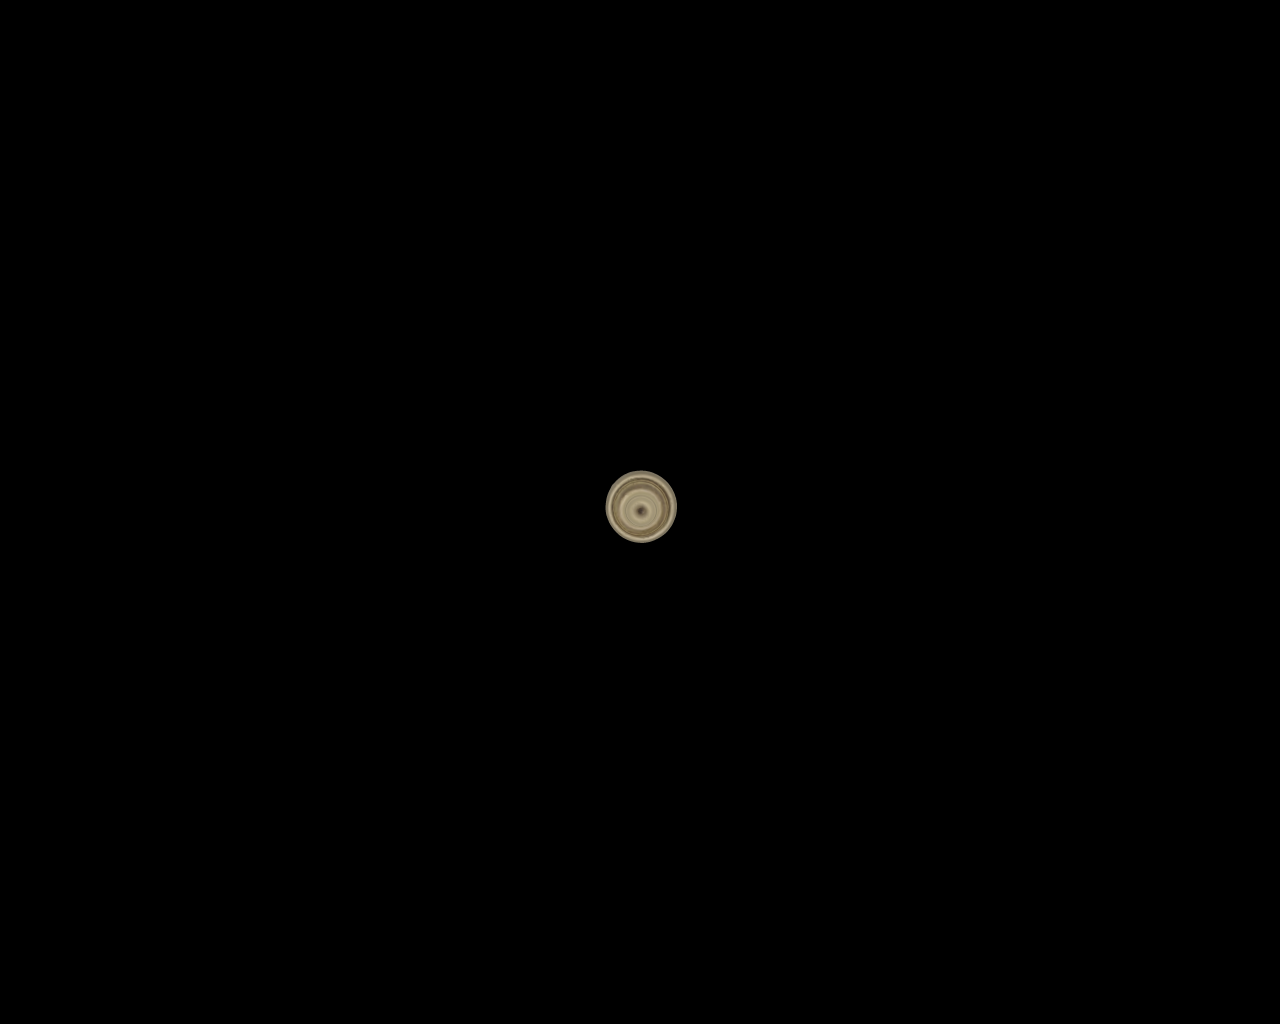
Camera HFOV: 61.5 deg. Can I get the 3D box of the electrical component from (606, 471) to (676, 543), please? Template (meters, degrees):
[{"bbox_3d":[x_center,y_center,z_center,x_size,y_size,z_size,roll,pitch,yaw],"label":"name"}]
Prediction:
[{"bbox_3d":[0.001,-0.003,0.650,0.043,0.043,0.062,0,5,0],"label":"electrical component"}]
